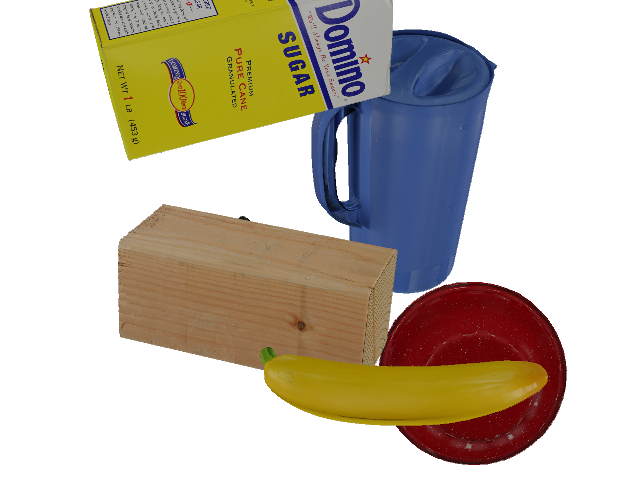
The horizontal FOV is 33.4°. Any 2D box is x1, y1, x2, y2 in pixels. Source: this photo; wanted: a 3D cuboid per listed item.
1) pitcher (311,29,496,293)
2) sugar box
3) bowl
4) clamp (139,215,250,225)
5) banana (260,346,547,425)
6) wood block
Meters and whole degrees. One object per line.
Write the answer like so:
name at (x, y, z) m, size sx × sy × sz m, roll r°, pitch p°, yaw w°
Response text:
pitcher at (0.077, -0.066, 1.022) m, size 0.149 × 0.243 × 0.145 m, roll 10°, pitch 40°, yaw 10°
sugar box at (-0.044, -0.114, 0.654) m, size 0.176 × 0.048 × 0.093 m, roll -14°, pitch -39°, yaw -8°
bowl at (0.129, 0.118, 0.897) m, size 0.162 × 0.162 × 0.055 m, roll 0°, pitch 5°, yaw 4°
clamp at (-0.116, 0.019, 1.080) m, size 0.120 × 0.039 × 0.171 m, roll -11°, pitch 34°, yaw -11°
banana at (0.044, 0.091, 0.689) m, size 0.198 × 0.037 × 0.069 m, roll 4°, pitch 32°, yaw 16°
wood block at (-0.052, 0.044, 0.867) m, size 0.206 × 0.091 × 0.090 m, roll 11°, pitch 26°, yaw 14°
